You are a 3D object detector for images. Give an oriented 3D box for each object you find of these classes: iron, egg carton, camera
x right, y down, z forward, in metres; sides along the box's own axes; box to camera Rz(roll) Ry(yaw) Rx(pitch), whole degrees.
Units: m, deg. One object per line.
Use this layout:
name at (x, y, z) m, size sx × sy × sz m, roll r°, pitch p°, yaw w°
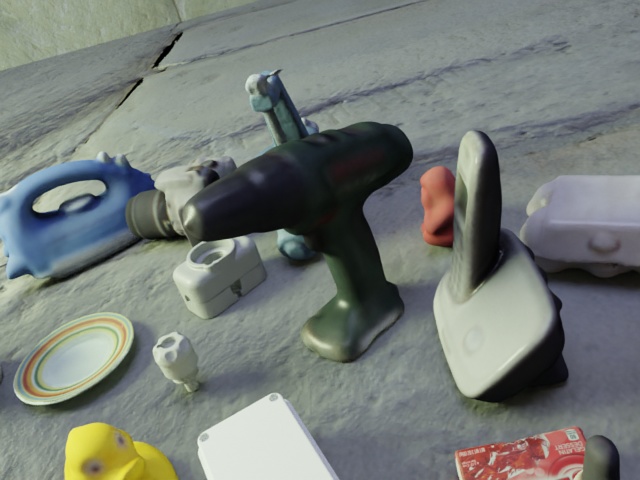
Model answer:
iron at (-0.337, -0.054, 0.813) m, size 0.259 × 0.142 × 0.118 m, roll -29°, pitch 34°, yaw -19°
egg carton at (0.270, -0.012, 0.542) m, size 0.149 × 0.069 × 0.107 m, roll 3°, pitch 37°, yaw 28°
camera at (-0.191, -0.057, 0.790) m, size 0.136 × 0.101 × 0.143 m, roll -7°, pitch 34°, yaw 15°

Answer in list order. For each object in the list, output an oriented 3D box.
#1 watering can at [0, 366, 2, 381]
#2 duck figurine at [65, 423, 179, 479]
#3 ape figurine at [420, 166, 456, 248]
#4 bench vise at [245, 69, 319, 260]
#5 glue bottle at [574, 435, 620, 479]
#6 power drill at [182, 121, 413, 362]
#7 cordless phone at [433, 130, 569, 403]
watering can at (-0.414, 0.094, 0.576) m, size 0.172 × 0.194 × 0.101 m, roll -7°, pitch 34°, yaw 15°
duck figurine at (-0.165, 0.175, 0.441) m, size 0.104 × 0.086 × 0.078 m, roll 8°, pitch 40°, yaw 33°
ape figurine at (0.134, -0.039, 0.625) m, size 0.075 × 0.092 × 0.078 m, roll 10°, pitch 41°, yaw 36°
bench vise at (-0.045, -0.112, 0.695) m, size 0.121 × 0.220 × 0.207 m, roll -18°, pitch 32°, yaw -1°
glue bottle at (0.129, 0.150, 0.265) m, size 0.037 × 0.173 × 0.078 m, roll -5°, pitch 34°, yaw 18°
power drill at (0.005, 0.002, 0.512) m, size 0.075 × 0.209 × 0.230 m, roll 18°, pitch 46°, yaw 42°
cordless phone at (0.132, 0.019, 0.450) m, size 0.094 × 0.185 × 0.147 m, roll -14°, pitch 33°, yaw 4°
